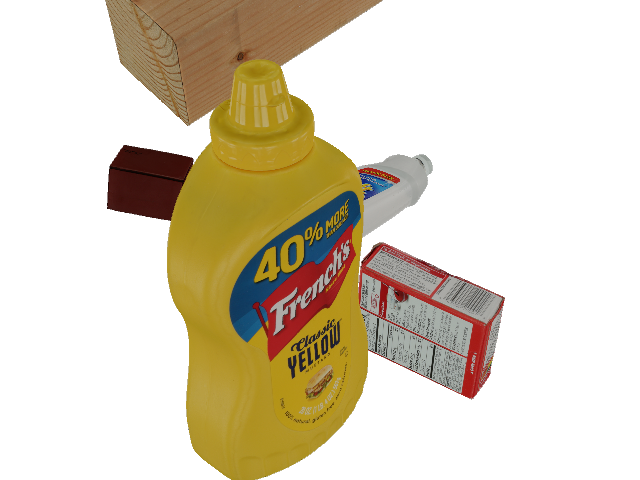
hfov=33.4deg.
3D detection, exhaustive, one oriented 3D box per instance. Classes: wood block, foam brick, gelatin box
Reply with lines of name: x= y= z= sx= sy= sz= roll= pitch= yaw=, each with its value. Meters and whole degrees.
wood block: x=-0.047 y=-0.189 z=0.792 sx=0.205 sy=0.090 sz=0.091 roll=-36 pitch=-28 yaw=-21
foam brick: x=-0.174 y=-0.059 z=1.099 sx=0.078 sy=0.051 sz=0.053 roll=11 pitch=31 yaw=3
gelatin box: x=0.066 y=0.050 z=0.664 sx=0.089 sy=0.073 sz=0.030 roll=25 pitch=49 yaw=22

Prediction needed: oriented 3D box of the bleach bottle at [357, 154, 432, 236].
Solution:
bleach bottle: x=0.039 y=-0.050 z=1.316 sx=0.250 sy=0.068 sz=0.103 roll=-30 pitch=44 yaw=-34

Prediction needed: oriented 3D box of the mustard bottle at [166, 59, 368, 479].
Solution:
mustard bottle: x=-0.021 y=0.011 z=0.459 sx=0.058 sy=0.192 sz=0.096 roll=30 pitch=48 yaw=35
